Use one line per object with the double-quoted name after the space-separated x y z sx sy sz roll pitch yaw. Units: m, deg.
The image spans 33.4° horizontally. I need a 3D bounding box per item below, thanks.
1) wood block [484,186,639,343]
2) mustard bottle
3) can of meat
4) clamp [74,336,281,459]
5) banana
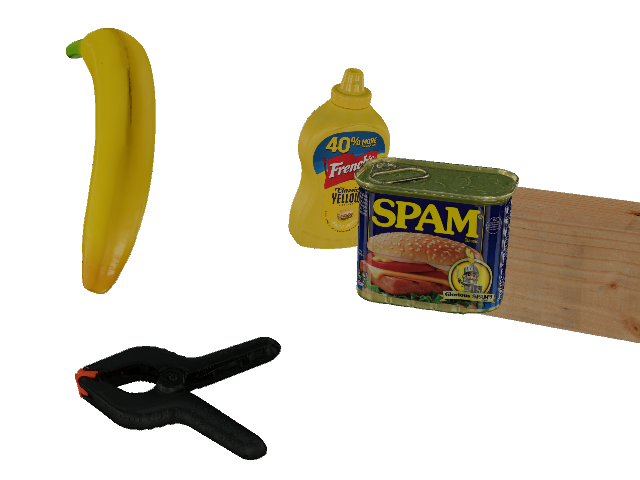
0.201 0.015 0.868 0.206 0.090 0.090 9 21 27 "wood block"
0.023 -0.086 1.109 0.096 0.192 0.058 -4 30 -19 "mustard bottle"
0.073 -0.003 0.693 0.102 0.084 0.057 7 24 16 "can of meat"
-0.114 0.117 0.892 0.171 0.039 0.120 12 38 7 "clamp"
-0.125 -0.064 0.652 0.037 0.198 0.070 11 -39 -30 "banana"
